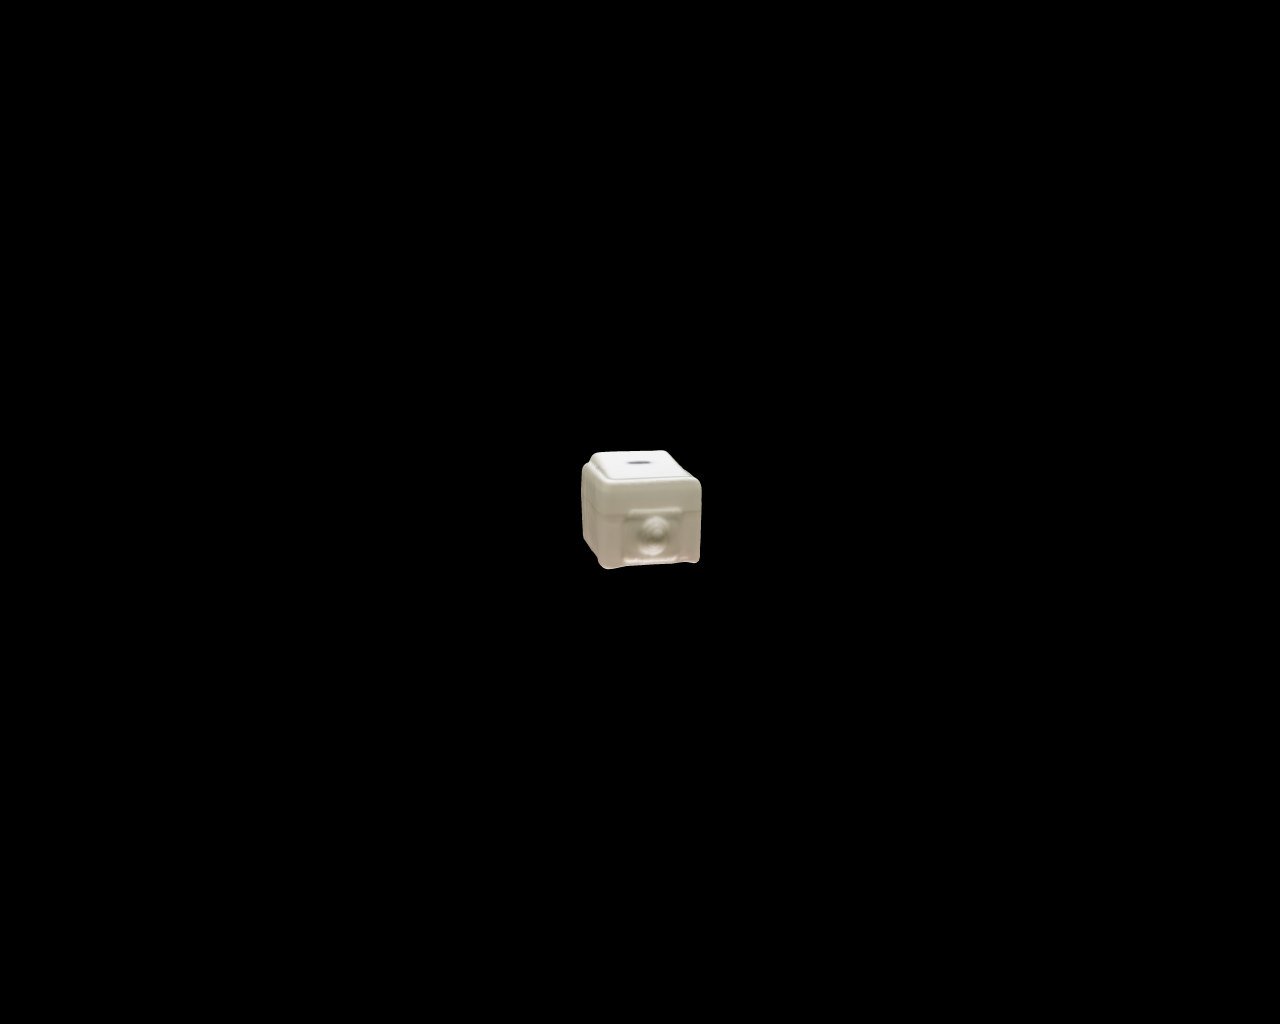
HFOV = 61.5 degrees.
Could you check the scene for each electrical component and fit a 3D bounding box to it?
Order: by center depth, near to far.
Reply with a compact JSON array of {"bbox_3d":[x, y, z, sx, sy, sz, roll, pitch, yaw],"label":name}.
[{"bbox_3d":[0.001,-0.003,0.650,0.062,0.061,0.096,-2,12,-11],"label":"electrical component"}]
